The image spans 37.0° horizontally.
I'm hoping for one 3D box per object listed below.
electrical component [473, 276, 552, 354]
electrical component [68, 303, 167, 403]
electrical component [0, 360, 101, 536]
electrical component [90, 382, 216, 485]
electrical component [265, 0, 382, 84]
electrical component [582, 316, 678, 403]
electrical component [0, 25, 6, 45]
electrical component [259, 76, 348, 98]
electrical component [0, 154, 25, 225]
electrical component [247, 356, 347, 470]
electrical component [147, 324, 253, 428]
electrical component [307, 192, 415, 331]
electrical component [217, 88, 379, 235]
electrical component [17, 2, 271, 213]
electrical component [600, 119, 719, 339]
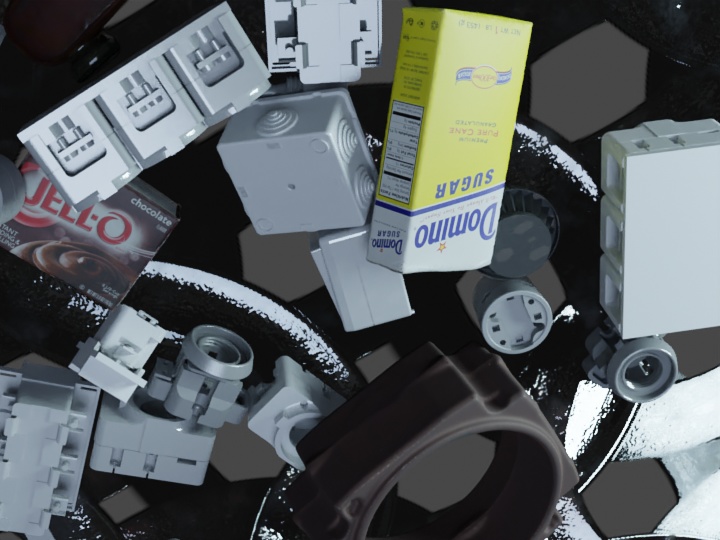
[{"bbox_3d":[0.117,0.030,0.842,0.055,0.047,0.055,-3,116,-6],"label":"electrical component"},{"bbox_3d":[-0.179,0.059,0.803,0.042,0.081,0.063,35,79,-22],"label":"electrical component"},{"bbox_3d":[-0.254,0.141,0.838,0.079,0.063,0.121,12,114,-13],"label":"electrical component"},{"bbox_3d":[-0.162,0.127,0.851,0.089,0.050,0.055,11,114,-13],"label":"electrical component"},{"bbox_3d":[-0.024,-0.188,0.707,0.079,0.063,0.121,-4,116,-5],"label":"electrical component"},{"bbox_3d":[0.222,0.071,0.870,0.058,0.057,0.078,36,106,-22],"label":"electrical component"},{"bbox_3d":[-0.282,-0.156,0.696,0.089,0.050,0.055,27,110,-19],"label":"electrical component"},{"bbox_3d":[-0.040,-0.122,0.754,0.061,0.035,0.035,3,115,-6],"label":"electrical component"},{"bbox_3d":[-0.288,-0.078,0.700,0.052,0.073,0.138,-42,97,15],"label":"electrical component"},{"bbox_3d":[-0.043,0.121,0.861,0.089,0.055,0.050,39,105,-22],"label":"electrical component"},{"bbox_3d":[-0.117,0.080,0.830,0.078,0.058,0.057,21,114,-16],"label":"electrical component"},{"bbox_3d":[0.000,0.000,0.803,0.061,0.061,0.096,-16,117,0],"label":"electrical component"},{"bbox_3d":[-0.042,-0.072,0.744,0.100,0.048,0.099,-4,133,20],"label":"electrical component"},{"bbox_3d":[-0.138,-0.105,0.696,0.150,0.089,0.061,-34,108,-6],"label":"electrical component"},{"bbox_3d":[0.234,-0.032,0.818,0.089,0.061,0.150,-8,117,-4],"label":"electrical component"}]
